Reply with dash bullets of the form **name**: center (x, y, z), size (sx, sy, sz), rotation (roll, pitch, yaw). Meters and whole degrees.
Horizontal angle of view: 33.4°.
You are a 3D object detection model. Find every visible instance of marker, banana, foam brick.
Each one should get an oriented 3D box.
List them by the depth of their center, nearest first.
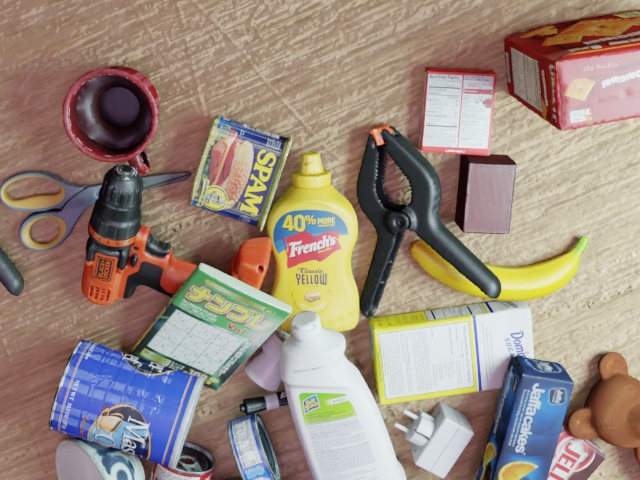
- **foam brick**: center (0.175, -0.049, 1.131), size (0.051, 0.053, 0.078), rotation (2, 106, -3)
- **banana**: center (0.196, 0.033, 1.167), size (0.197, 0.037, 0.069), rotation (-1, 83, -4)
- **marker**: center (-0.031, 0.174, 1.188), size (0.121, 0.020, 0.020), rotation (-11, 106, -15)

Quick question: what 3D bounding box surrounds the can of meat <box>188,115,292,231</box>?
- **can of meat**: center (-0.084, -0.071, 1.114), size (0.084, 0.057, 0.102), rotation (18, 104, -5)

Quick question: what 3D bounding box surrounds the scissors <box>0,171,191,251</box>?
- **scissors**: center (-0.240, -0.032, 1.140), size (0.201, 0.016, 0.096), rotation (3, 107, -3)

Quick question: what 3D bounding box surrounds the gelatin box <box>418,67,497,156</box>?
- **gelatin box**: center (0.143, -0.135, 1.118), size (0.073, 0.030, 0.089), rotation (2, 105, -1)

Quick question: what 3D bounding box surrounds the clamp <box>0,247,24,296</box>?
- **clamp**: center (-0.372, -0.013, 1.127), size (0.120, 0.039, 0.171), rotation (3, 105, -4)

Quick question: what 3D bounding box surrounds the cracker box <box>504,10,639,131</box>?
- **cracker box**: center (0.279, -0.168, 1.018), size (0.164, 0.213, 0.072), rotation (-10, 106, 0)

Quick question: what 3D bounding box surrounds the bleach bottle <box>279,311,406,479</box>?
- **bleach bottle**: center (0.021, 0.183, 1.153), size (0.102, 0.068, 0.251), rotation (-14, 120, 3)

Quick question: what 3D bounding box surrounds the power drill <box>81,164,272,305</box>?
- **power drill**: center (-0.149, 0.012, 1.106), size (0.187, 0.057, 0.185), rotation (16, 133, -6)

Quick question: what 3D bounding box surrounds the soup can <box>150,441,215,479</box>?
- **soup can**: center (-0.164, 0.288, 1.205), size (0.068, 0.068, 0.102), rotation (15, 105, -7)

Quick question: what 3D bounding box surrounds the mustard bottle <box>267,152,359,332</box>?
- **mustard bottle**: center (-0.007, 0.002, 1.136), size (0.096, 0.058, 0.192), rotation (0, 105, 6)

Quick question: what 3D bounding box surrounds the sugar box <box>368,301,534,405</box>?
- **sugar box**: center (0.146, 0.123, 1.183), size (0.176, 0.048, 0.093), rotation (-8, 107, -4)

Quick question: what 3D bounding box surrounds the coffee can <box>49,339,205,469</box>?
- **coffee can**: center (-0.207, 0.176, 1.149), size (0.140, 0.103, 0.103), rotation (18, 104, -2)

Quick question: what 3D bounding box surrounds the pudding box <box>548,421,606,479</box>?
- **pudding box**: center (0.257, 0.261, 1.229), size (0.090, 0.039, 0.113), rotation (35, 101, -11)

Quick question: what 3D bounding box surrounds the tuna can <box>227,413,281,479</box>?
- **tuna can**: center (-0.073, 0.236, 1.185), size (0.034, 0.086, 0.086), rotation (-20, 106, 2)

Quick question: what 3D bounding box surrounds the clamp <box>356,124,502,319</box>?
- **clamp**: center (0.084, -0.016, 1.132), size (0.165, 0.036, 0.210), rotation (-20, 95, 31)

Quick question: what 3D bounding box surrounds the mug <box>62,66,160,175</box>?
- **mug**: center (-0.201, -0.121, 1.081), size (0.093, 0.081, 0.117), rotation (-25, 105, 5)
